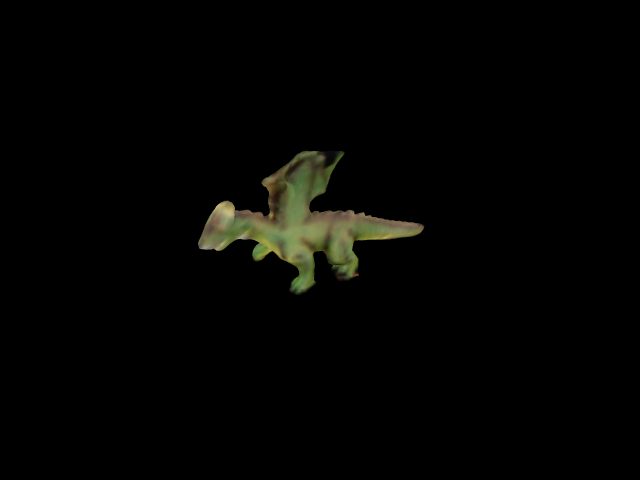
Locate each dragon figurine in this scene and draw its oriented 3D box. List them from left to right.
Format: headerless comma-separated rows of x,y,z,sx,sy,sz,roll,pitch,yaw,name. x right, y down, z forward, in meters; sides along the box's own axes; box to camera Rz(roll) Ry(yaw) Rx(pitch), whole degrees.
0.003,-0.043,0.850,0.412,0.237,0.125,-18,49,-16,dragon figurine
